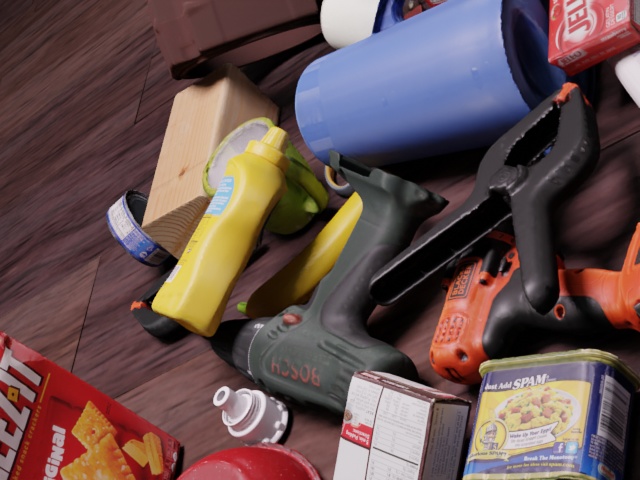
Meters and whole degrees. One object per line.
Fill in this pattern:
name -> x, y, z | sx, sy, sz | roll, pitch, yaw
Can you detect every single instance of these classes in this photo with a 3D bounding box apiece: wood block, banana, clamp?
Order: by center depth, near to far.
clamp -> 0.140, -0.027, 0.733 | 0.209, 0.036, 0.165 | -51, 29, -18
banana -> -0.005, 0.014, 0.966 | 0.198, 0.037, 0.070 | -41, 35, 13
clamp -> -0.133, 0.065, 1.067 | 0.172, 0.039, 0.120 | -28, 30, 39
wood block -> -0.113, -0.080, 1.144 | 0.091, 0.090, 0.206 | -26, 39, 31

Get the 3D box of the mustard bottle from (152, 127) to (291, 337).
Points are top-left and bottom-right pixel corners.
mustard bottle -> -0.077, -0.012, 0.926 | 0.191, 0.058, 0.096 | -64, 12, -9

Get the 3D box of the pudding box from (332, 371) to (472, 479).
pudding box -> 0.051, 0.152, 0.721 | 0.090, 0.039, 0.113 | 11, 92, 53

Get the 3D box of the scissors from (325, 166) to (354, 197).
scissors -> 0.029, -0.117, 1.080 | 0.096, 0.016, 0.202 | -36, 35, 18

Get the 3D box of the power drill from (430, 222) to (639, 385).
power drill -> 0.172, 0.013, 0.740 | 0.188, 0.057, 0.184 | -13, 46, 46

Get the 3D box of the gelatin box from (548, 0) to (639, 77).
gelatin box -> 0.206, -0.175, 0.791 | 0.073, 0.030, 0.089 | -22, 51, 47

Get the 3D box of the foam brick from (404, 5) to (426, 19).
foam brick -> 0.096, -0.176, 1.027 | 0.053, 0.051, 0.078 | -34, 35, 25

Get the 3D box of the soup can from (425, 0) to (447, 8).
soup can -> 0.122, -0.261, 1.035 | 0.069, 0.102, 0.068 | -31, 37, 27

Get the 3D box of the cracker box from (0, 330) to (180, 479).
cracker box -> -0.222, 0.196, 0.875 | 0.072, 0.213, 0.164 | -25, 39, 34

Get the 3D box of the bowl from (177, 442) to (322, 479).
bowl -> -0.074, 0.218, 0.800 | 0.162, 0.055, 0.162 | -21, 48, 25

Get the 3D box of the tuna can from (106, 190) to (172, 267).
tuna can -> -0.194, -0.012, 1.175 | 0.034, 0.086, 0.086 | -40, 33, 16

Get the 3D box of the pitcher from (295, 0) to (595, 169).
pitcher -> 0.094, -0.142, 0.902 | 0.243, 0.144, 0.149 | -11, 50, 43

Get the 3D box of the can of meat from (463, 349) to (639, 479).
can of meat -> 0.142, 0.121, 0.663 | 0.102, 0.057, 0.084 | -14, 48, 42

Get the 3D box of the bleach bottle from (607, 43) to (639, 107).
bleach bottle -> 0.263, -0.109, 0.750 | 0.103, 0.068, 0.251 | -37, 37, 26
